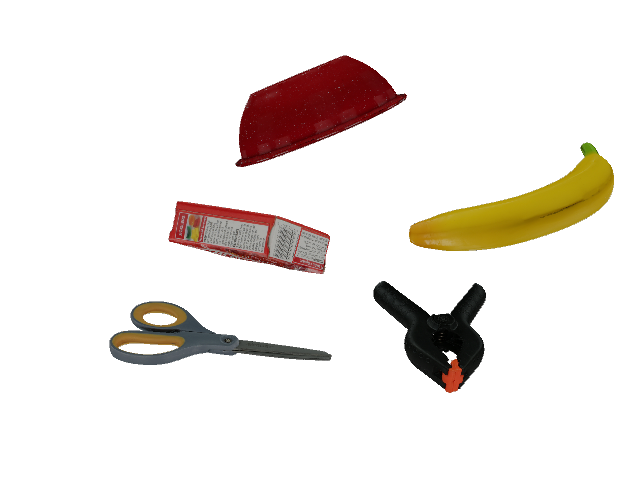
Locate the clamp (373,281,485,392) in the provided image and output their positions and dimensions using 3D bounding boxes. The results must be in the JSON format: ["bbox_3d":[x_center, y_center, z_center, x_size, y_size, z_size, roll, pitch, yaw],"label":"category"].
[{"bbox_3d":[0.131,0.090,1.089,0.120,0.039,0.171,-8,34,-9],"label":"clamp"}]

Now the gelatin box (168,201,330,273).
[{"bbox_3d":[-0.044,-0.001,0.698,0.073,0.030,0.089,10,-4,24],"label":"gelatin box"}]

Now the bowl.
[{"bbox_3d":[-0.010,-0.119,0.932,0.162,0.055,0.162,-22,9,4],"label":"bowl"}]

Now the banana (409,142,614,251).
[{"bbox_3d":[0.165,-0.026,0.836,0.197,0.037,0.070,-23,23,-25],"label":"banana"}]

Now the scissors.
[{"bbox_3d":[-0.096,0.087,1.005,0.201,0.016,0.096,-2,32,-9],"label":"scissors"}]
